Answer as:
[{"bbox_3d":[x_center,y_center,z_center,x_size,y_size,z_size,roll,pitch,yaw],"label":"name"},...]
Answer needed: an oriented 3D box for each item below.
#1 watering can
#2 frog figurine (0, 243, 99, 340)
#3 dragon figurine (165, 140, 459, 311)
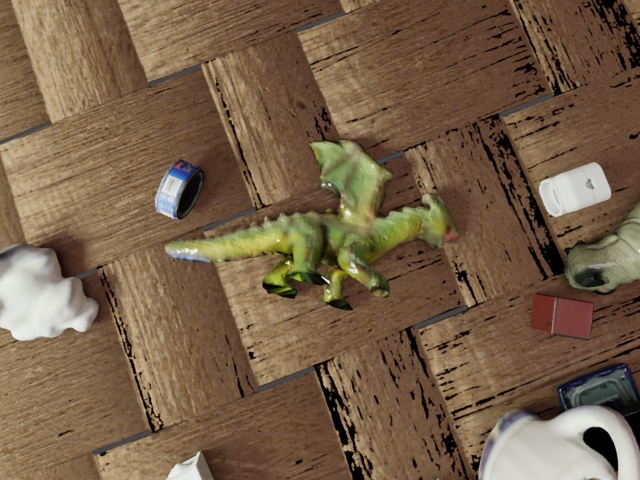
[{"bbox_3d":[0.264,0.354,0.623,0.104,0.224,0.349,25,87,-9],"label":"watering can"},{"bbox_3d":[-0.412,0.078,0.759,0.159,0.122,0.139,12,75,-32],"label":"frog figurine"},{"bbox_3d":[0.002,-0.038,0.755,0.410,0.120,0.247,15,68,2],"label":"dragon figurine"}]
